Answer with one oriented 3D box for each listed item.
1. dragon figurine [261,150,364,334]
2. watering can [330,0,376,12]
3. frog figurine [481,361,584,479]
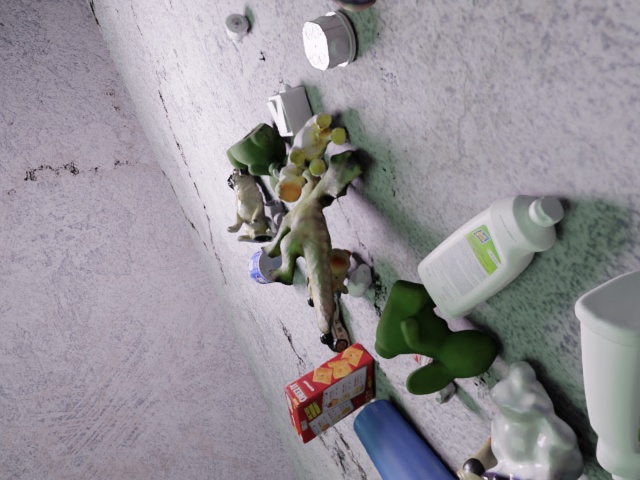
[{"bbox_3d":[0.003,-0.045,0.892,0.240,0.122,0.417,-67,26,17],"label":"dragon figurine"},{"bbox_3d":[0.054,-0.345,0.558,0.352,0.105,0.220,59,159,17],"label":"watering can"},{"bbox_3d":[0.287,0.250,0.704,0.135,0.122,0.162,113,165,-72],"label":"frog figurine"}]
